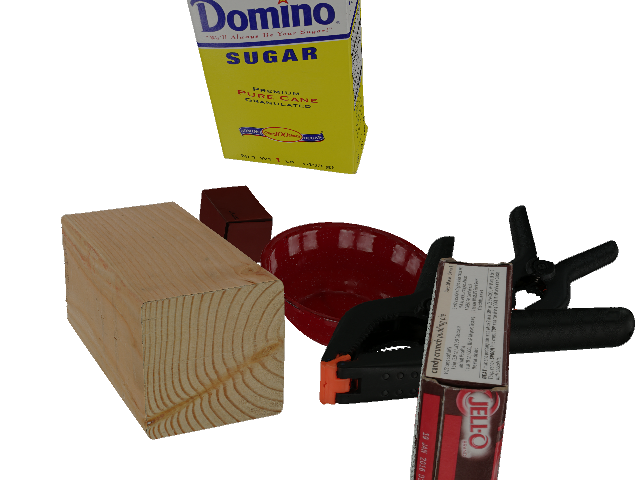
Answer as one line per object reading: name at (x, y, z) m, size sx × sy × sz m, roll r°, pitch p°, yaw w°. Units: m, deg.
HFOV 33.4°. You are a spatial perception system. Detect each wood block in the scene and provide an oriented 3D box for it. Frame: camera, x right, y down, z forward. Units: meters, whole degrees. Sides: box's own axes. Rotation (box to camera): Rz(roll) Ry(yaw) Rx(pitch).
wood block at (-0.106, 0.044, 0.722) m, size 0.090 × 0.090 × 0.206 m, roll -8°, pitch 19°, yaw -25°

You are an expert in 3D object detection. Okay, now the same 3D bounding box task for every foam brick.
foam brick at (-0.089, -0.016, 1.104) m, size 0.052 × 0.051 × 0.078 m, roll -6°, pitch 30°, yaw -24°

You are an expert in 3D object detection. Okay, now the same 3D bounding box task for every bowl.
bowl at (0.024, 0.048, 0.933) m, size 0.162 × 0.055 × 0.162 m, roll 7°, pitch 30°, yaw -4°

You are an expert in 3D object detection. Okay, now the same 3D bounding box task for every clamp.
clamp at (0.073, 0.052, 0.686) m, size 0.209 × 0.036 × 0.165 m, roll -16°, pitch 29°, yaw -33°
clamp at (0.221, 0.030, 1.112) m, size 0.120 × 0.039 × 0.171 m, roll 27°, pitch 49°, yaw 29°

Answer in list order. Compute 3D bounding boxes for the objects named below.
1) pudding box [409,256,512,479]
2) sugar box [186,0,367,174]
pudding box at (0.062, 0.071, 0.471) m, size 0.039 × 0.090 × 0.113 m, roll 6°, pitch 26°, yaw 6°
sugar box at (-0.022, -0.109, 0.633) m, size 0.093 × 0.048 × 0.176 m, roll 7°, pitch -28°, yaw 9°
